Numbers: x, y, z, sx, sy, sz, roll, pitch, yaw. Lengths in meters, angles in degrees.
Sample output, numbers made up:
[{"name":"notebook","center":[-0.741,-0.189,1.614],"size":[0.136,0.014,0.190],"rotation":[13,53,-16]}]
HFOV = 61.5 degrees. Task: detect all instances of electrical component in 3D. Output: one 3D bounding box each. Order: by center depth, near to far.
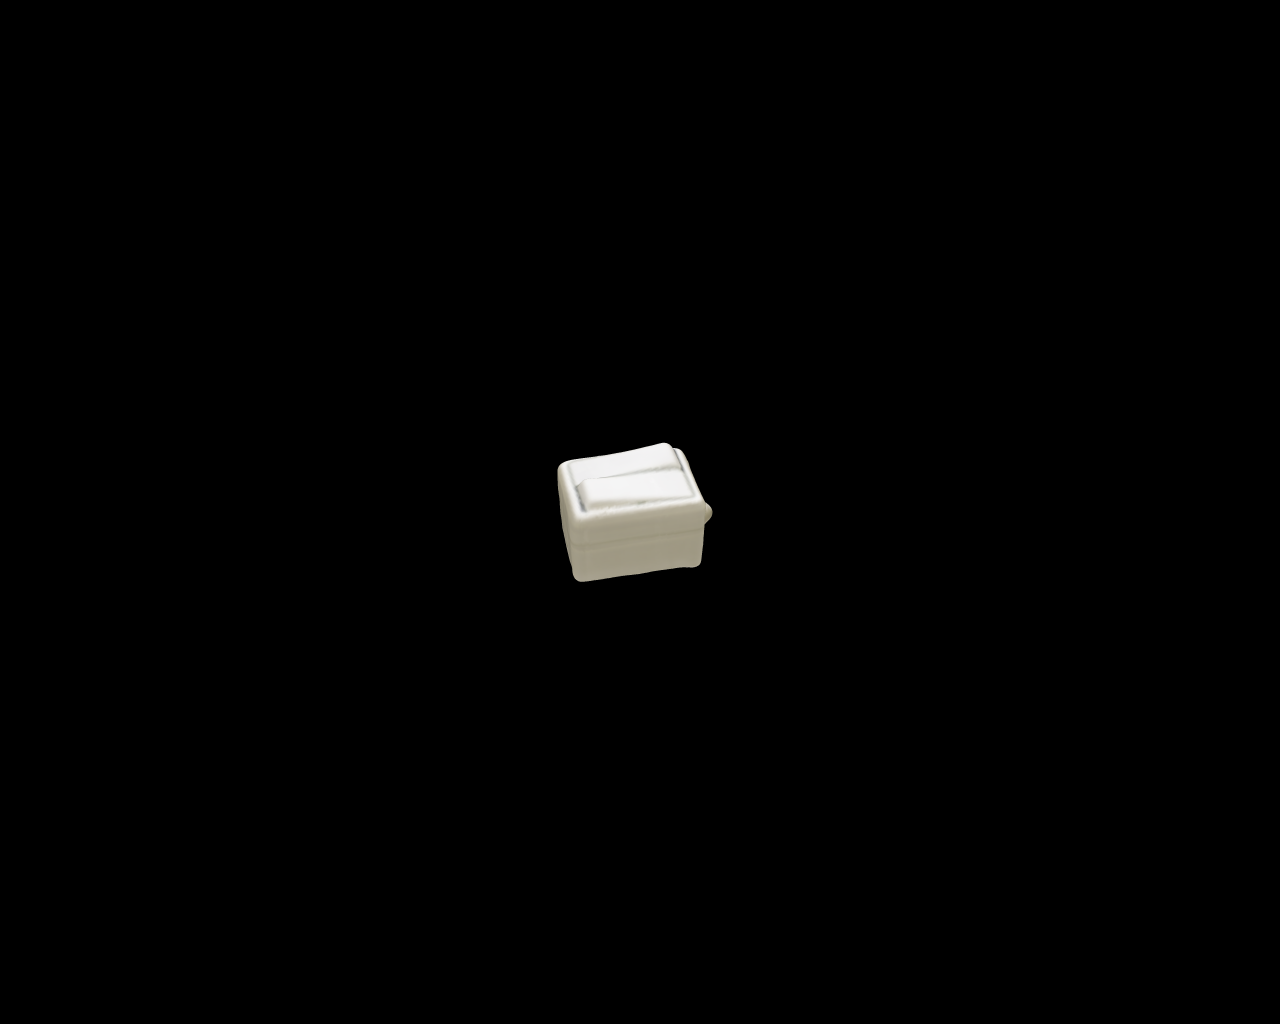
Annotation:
[{"name":"electrical component","center":[0.001,-0.003,0.650],"size":[0.096,0.061,0.062],"rotation":[-7,39,-9]}]
